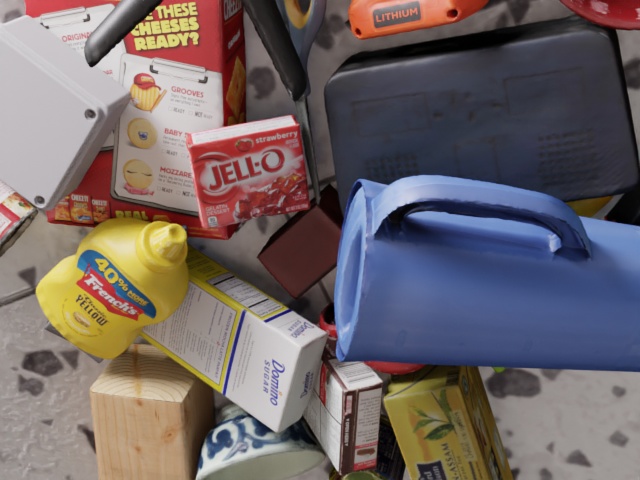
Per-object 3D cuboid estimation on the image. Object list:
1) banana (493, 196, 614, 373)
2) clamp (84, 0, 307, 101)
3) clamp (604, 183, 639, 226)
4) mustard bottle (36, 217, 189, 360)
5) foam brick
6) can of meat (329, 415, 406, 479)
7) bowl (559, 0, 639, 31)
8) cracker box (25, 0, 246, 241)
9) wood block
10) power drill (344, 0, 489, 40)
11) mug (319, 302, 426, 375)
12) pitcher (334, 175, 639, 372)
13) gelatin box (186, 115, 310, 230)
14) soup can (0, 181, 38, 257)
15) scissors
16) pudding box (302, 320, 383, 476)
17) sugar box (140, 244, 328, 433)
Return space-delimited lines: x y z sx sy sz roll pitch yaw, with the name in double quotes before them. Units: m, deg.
"banana" 0.164 0.021 0.883 0.069 0.037 0.198 19 120 -14
"clamp" -0.065 -0.205 0.770 0.164 0.036 0.210 14 99 -18
"clamp" 0.300 -0.043 0.804 0.120 0.039 0.172 20 141 -33
"mustard bottle" -0.163 0.032 0.894 0.096 0.058 0.192 47 137 -8
"foam brick" -0.006 0.001 0.906 0.051 0.053 0.078 45 115 -8
"can of meat" 0.040 0.225 0.978 0.057 0.083 0.102 27 118 0
"bowl" 0.224 -0.231 0.740 0.162 0.055 0.162 6 115 12
"cracker box" -0.146 -0.115 0.878 0.164 0.072 0.214 5 114 11
"wood block" -0.153 0.213 1.018 0.090 0.090 0.206 5 115 12
"power drill" 0.056 -0.243 0.748 0.185 0.057 0.187 -1 116 44
"mug" 0.055 0.061 0.900 0.117 0.081 0.093 -6 112 17
"pitcher" 0.135 0.028 0.773 0.242 0.149 0.145 6 98 -6
"gelatin box" -0.056 -0.053 0.838 0.089 0.030 0.073 -11 117 -7
"soup can" -0.315 -0.034 0.959 0.102 0.068 0.069 41 117 -6
"scissors" -0.009 -0.131 0.821 0.096 0.016 0.202 -17 91 57
"pudding box" 0.015 0.136 0.930 0.039 0.114 0.090 -7 117 -18
"sugar box" -0.080 0.081 0.930 0.176 0.048 0.093 30 121 25
